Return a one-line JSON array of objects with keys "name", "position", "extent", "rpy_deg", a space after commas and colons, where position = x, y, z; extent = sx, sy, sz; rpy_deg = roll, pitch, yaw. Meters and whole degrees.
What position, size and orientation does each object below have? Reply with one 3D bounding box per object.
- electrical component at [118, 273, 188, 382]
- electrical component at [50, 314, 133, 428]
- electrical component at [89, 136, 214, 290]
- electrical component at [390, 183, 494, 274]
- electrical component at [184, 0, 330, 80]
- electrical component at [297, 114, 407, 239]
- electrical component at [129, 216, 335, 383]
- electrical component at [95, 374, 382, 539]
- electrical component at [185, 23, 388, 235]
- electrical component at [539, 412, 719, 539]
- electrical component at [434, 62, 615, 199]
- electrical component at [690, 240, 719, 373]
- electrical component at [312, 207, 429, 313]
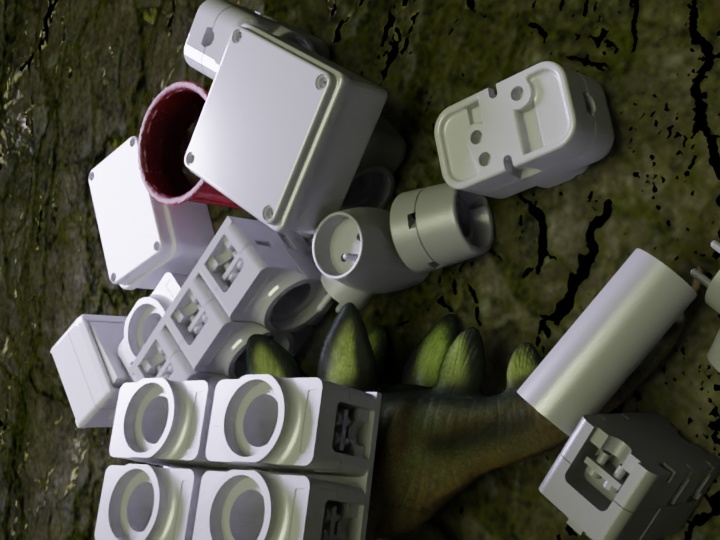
[{"name": "electrical component", "position": [-0.149, 0.051, 0.860], "extent": [0.089, 0.056, 0.050], "rpy_deg": [-54, 55, 23]}, {"name": "electrical component", "position": [-0.212, 0.078, 0.907], "extent": [0.061, 0.062, 0.096], "rpy_deg": [-44, 59, 28]}, {"name": "electrical component", "position": [-0.173, -0.046, 0.890], "extent": [0.078, 0.057, 0.113], "rpy_deg": [-31, 66, 35]}, {"name": "electrical component", "position": [0.054, -0.029, 0.694], "extent": [0.047, 0.055, 0.055], "rpy_deg": [-15, 76, 35]}, {"name": "electrical component", "position": [-0.071, -0.157, 0.788], "extent": [0.059, 0.095, 0.053], "rpy_deg": [34, 107, 38]}, {"name": "electrical component", "position": [-0.015, -0.068, 0.757], "extent": [0.095, 0.054, 0.059], "rpy_deg": [-53, 55, 24]}, {"name": "electrical component", "position": [-0.086, 0.042, 0.784], "extent": [0.150, 0.089, 0.061], "rpy_deg": [-54, 55, 23]}, {"name": "electrical component", "position": [-0.083, 0.123, 0.661], "extent": [0.186, 0.060, 0.105], "rpy_deg": [-7, 70, 41]}, {"name": "electrical component", "position": [-0.052, -0.093, 0.716], "extent": [0.109, 0.056, 0.108], "rpy_deg": [35, 108, 38]}, {"name": "electrical component", "position": [0.144, 0.114, 0.576], "extent": [0.050, 0.089, 0.055], "rpy_deg": [40, 111, 36]}, {"name": "electrical component", "position": [0.102, -0.082, 0.654], "extent": [0.095, 0.059, 0.053], "rpy_deg": [-21, 72, 38]}, {"name": "electrical component", "position": [0.208, 0.016, 0.561], "extent": [0.079, 0.044, 0.077], "rpy_deg": [45, 114, 34]}, {"name": "electrical component", "position": [0.000, 0.000, 0.721], "extent": [0.079, 0.077, 0.043], "rpy_deg": [-52, 56, 24]}]
